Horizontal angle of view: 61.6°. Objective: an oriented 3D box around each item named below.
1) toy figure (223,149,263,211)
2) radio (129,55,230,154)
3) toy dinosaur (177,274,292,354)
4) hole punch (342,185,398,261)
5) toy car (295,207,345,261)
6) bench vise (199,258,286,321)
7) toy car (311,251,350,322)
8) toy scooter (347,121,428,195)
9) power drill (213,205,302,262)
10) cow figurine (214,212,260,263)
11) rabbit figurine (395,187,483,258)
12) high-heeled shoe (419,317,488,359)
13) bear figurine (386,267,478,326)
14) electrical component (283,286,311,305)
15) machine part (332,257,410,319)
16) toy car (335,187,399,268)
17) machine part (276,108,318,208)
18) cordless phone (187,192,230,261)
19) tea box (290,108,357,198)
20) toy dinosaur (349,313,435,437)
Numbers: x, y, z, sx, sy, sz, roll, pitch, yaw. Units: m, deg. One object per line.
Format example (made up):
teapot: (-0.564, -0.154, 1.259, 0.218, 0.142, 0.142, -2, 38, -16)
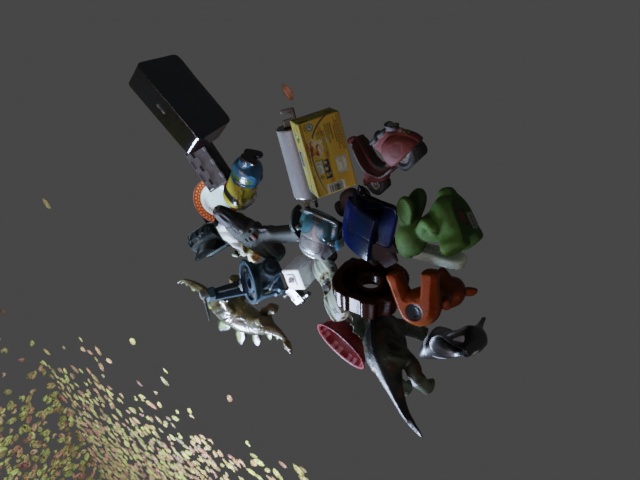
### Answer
toy figure: (-0.193, -0.154, 1.358, 0.089, 0.082, 0.180, 44, 141, 21)
radio: (-0.337, -0.334, 1.307, 0.229, 0.131, 0.073, 51, 135, -3)
toy dinosaur: (-0.266, 0.212, 1.641, 0.472, 0.105, 0.198, 34, 137, 20)
hole punch: (0.094, -0.030, 1.154, 0.116, 0.092, 0.142, 25, 129, 27)
toy car: (-0.003, -0.004, 1.267, 0.109, 0.103, 0.161, 27, 167, 18)
bench vise: (-0.206, 0.124, 1.431, 0.223, 0.241, 0.129, -38, 68, 63)
toy car: (0.026, 0.102, 1.330, 0.073, 0.056, 0.202, -56, 48, 50)
toy scooter: (0.127, -0.183, 1.106, 0.135, 0.075, 0.184, 50, 140, 0)
power drill: (-0.129, -0.027, 1.347, 0.207, 0.086, 0.231, -15, 137, 28)
cow figurine: (-0.230, -0.003, 1.475, 0.098, 0.068, 0.167, 6, 137, 32)
rabbit figurine: (0.217, -0.025, 1.103, 0.170, 0.121, 0.159, -28, 91, 38)
high-heeled shoe: (0.289, 0.252, 1.221, 0.086, 0.145, 0.248, 46, 133, 4)
bear figurine: (0.244, 0.100, 1.133, 0.120, 0.196, 0.131, -3, 106, 43)
electrical component: (-0.067, 0.152, 1.506, 0.063, 0.021, 0.094, 50, 134, -2)
machine part: (0.116, 0.107, 1.240, 0.180, 0.179, 0.056, 19, 131, 26)
toy car: (0.114, -0.030, 1.228, 0.089, 0.053, 0.202, -33, 92, 37)
machine part: (-0.042, -0.182, 1.228, 0.079, 0.079, 0.242, 4, 119, 35)
cordless phone: (-0.340, -0.044, 1.554, 0.147, 0.089, 0.184, -27, 89, 43)
tea box: (0.008, -0.188, 1.161, 0.068, 0.098, 0.169, -132, 25, -65)
toy dinosaur: (0.152, 0.245, 1.217, 0.192, 0.405, 0.131, 33, 109, -11)
